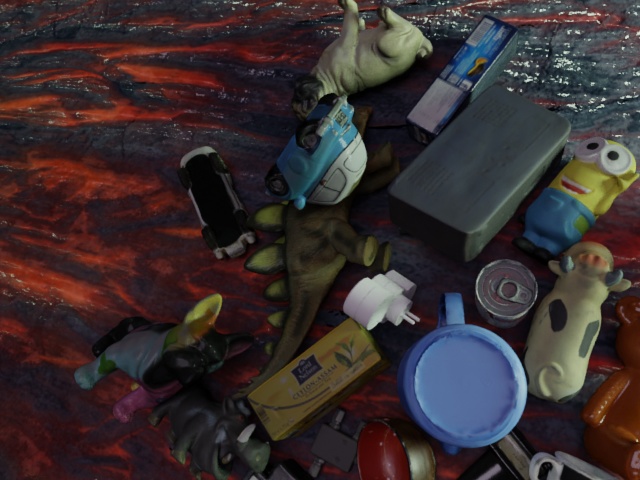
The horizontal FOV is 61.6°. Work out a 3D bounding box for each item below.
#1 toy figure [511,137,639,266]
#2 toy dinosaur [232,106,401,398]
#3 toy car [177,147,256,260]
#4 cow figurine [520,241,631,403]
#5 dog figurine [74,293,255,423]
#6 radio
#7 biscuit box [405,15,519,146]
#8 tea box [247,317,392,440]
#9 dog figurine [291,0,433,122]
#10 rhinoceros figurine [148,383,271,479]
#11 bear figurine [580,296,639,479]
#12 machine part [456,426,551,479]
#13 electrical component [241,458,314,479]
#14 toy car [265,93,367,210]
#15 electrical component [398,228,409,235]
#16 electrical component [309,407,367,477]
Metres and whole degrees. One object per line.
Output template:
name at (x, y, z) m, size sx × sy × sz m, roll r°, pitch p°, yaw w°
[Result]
toy figure at (0.323, -0.050, 0.689) m, size 0.082 × 0.089 × 0.180 m, roll 37°, pitch 95°, yaw 12°
toy dinosaur at (-0.002, -0.002, 0.760) m, size 0.199 × 0.105 × 0.471 m, roll 4°, pitch 65°, yaw 25°
toy car at (-0.164, -0.060, 0.848) m, size 0.073 × 0.056 × 0.202 m, roll -27°, pitch 69°, yaw 0°
cow figurine at (0.288, 0.092, 0.627) m, size 0.086 × 0.127 × 0.195 m, roll 20°, pitch 82°, yaw 18°
dog figurine at (-0.196, 0.141, 0.722) m, size 0.219 × 0.192 × 0.108 m, roll -29°, pitch 107°, yaw 12°
radio at (0.206, -0.088, 0.693) m, size 0.131 × 0.073 × 0.229 m, roll 36°, pitch 72°, yaw 29°
biscuit box at (0.209, -0.228, 0.786) m, size 0.059 × 0.062 × 0.202 m, roll 36°, pitch 85°, yaw 24°
tea box at (0.003, 0.181, 0.699) m, size 0.169 × 0.098 × 0.068 m, roll -38°, pitch 67°, yaw 1°
dog figurine at (0.060, -0.249, 0.829) m, size 0.173 × 0.121 × 0.190 m, roll 26°, pitch 96°, yaw 26°
rhinoceros figurine at (-0.144, 0.255, 0.716) m, size 0.191 × 0.073 × 0.112 m, roll 19°, pitch 53°, yaw 42°
bear figurine at (0.371, 0.166, 0.584) m, size 0.120 × 0.132 × 0.195 m, roll 26°, pitch 85°, yaw -7°
machine part at (0.200, 0.286, 0.641) m, size 0.139 × 0.039 × 0.084 m, roll -41°, pitch 75°, yaw -1°
electrical component at (-0.050, 0.350, 0.683) m, size 0.134 × 0.058 × 0.115 m, roll 39°, pitch 85°, yaw 24°
toy car at (0.006, -0.100, 0.680) m, size 0.103 × 0.161 × 0.109 m, roll 37°, pitch 49°, yaw -7°
electrical component at (0.162, -0.043, 0.751) m, size 0.102 × 0.045 × 0.078 m, roll 6°, pitch 73°, yaw 18°
electrical component at (0.024, 0.272, 0.704) m, size 0.063 × 0.021 × 0.094 m, roll 24°, pitch 80°, yaw 21°
